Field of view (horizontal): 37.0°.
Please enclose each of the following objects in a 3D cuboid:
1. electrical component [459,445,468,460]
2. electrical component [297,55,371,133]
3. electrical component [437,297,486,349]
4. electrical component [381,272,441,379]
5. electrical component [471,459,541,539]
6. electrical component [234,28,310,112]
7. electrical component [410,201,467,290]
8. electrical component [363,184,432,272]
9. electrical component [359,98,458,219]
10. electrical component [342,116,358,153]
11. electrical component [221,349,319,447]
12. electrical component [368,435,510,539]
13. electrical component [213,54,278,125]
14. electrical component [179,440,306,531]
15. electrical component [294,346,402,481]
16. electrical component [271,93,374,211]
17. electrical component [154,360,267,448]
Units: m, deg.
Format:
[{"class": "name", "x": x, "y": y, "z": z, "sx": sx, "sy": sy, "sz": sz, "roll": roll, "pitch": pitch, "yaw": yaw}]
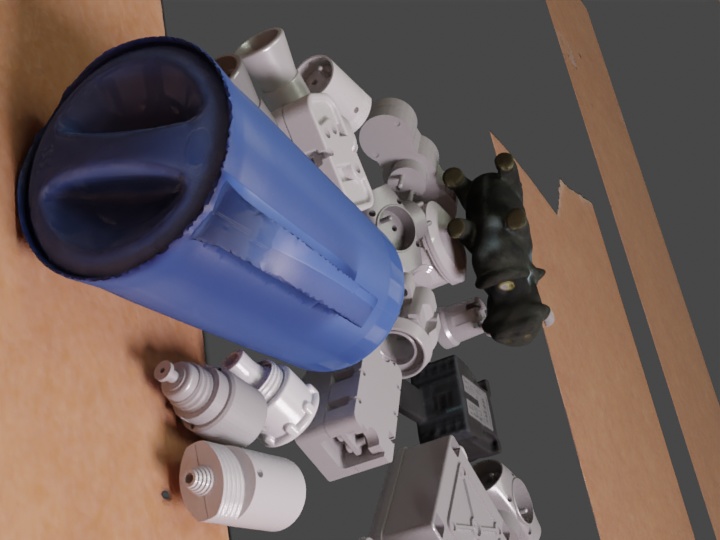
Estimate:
[{"class": "electrical component", "x": 0.073, "y": 0.175, "z": 0.876, "sx": 0.035, "sy": 0.035, "sz": 0.061, "roll": 12, "pitch": 68, "yaw": -63}, {"class": "electrical component", "x": -0.020, "y": -0.150, "z": 0.948, "sx": 0.081, "sy": 0.043, "sz": 0.043, "roll": 35, "pitch": 39, "yaw": -52}, {"class": "electrical component", "x": 0.096, "y": 0.049, "z": 1.021, "sx": 0.040, "sy": 0.046, "sz": 0.040, "roll": 47, "pitch": 31, "yaw": -39}, {"class": "electrical component", "x": 0.032, "y": 0.050, "z": 0.864, "sx": 0.057, "sy": 0.058, "sz": 0.078, "roll": -70, "pitch": 151, "yaw": -54}, {"class": "electrical component", "x": 0.120, "y": 0.217, "z": 0.926, "sx": 0.077, "sy": 0.044, "sz": 0.079, "roll": 58, "pitch": 25, "yaw": -22}, {"class": "electrical component", "x": -0.066, "y": -0.153, "z": 0.856, "sx": 0.065, "sy": 0.044, "sz": 0.044, "roll": 60, "pitch": 24, "yaw": -30}, {"class": "electrical component", "x": 0.063, "y": -0.020, "z": 1.004, "sx": 0.080, "sy": 0.051, "sz": 0.080, "roll": 47, "pitch": 30, "yaw": -40}, {"class": "electrical component", "x": 0.032, "y": -0.037, "z": 0.937, "sx": 0.079, "sy": 0.044, "sz": 0.077, "roll": -26, "pitch": 94, "yaw": -37}, {"class": "electrical component", "x": 0.047, "y": -0.091, "z": 1.031, "sx": 0.138, "sy": 0.052, "sz": 0.073, "roll": 56, "pitch": 26, "yaw": -26}, {"class": "electrical component", "x": -0.025, "y": -0.113, "z": 0.909, "sx": 0.078, "sy": 0.040, "sz": 0.040, "roll": 18, "pitch": 53, "yaw": -62}, {"class": "electrical component", "x": -0.059, "y": 0.075, "z": 0.664, "sx": 0.062, "sy": 0.048, "sz": 0.048, "roll": 48, "pitch": 29, "yaw": -25}, {"class": "electrical component", "x": 0.062, "y": 0.199, "z": 0.801, "sx": 0.108, "sy": 0.056, "sz": 0.108, "roll": 59, "pitch": 24, "yaw": -20}, {"class": "electrical component", "x": -0.088, "y": -0.117, "z": 0.776, "sx": 0.065, "sy": 0.044, "sz": 0.044, "roll": 55, "pitch": 26, "yaw": -39}, {"class": "electrical component", "x": -0.070, "y": 0.120, "z": 0.599, "sx": 0.081, "sy": 0.043, "sz": 0.043, "roll": 29, "pitch": 44, "yaw": -55}, {"class": "electrical component", "x": -0.010, "y": 0.093, "z": 0.737, "sx": 0.050, "sy": 0.056, "sz": 0.089, "roll": 54, "pitch": 26, "yaw": -29}, {"class": "electrical component", "x": -0.038, "y": -0.080, "z": 0.826, "sx": 0.095, "sy": 0.059, "sz": 0.054, "roll": 68, "pitch": 24, "yaw": 0}, {"class": "electrical component", "x": -0.086, "y": 0.073, "z": 0.609, "sx": 0.078, "sy": 0.040, "sz": 0.040, "roll": 42, "pitch": 34, "yaw": -45}]
